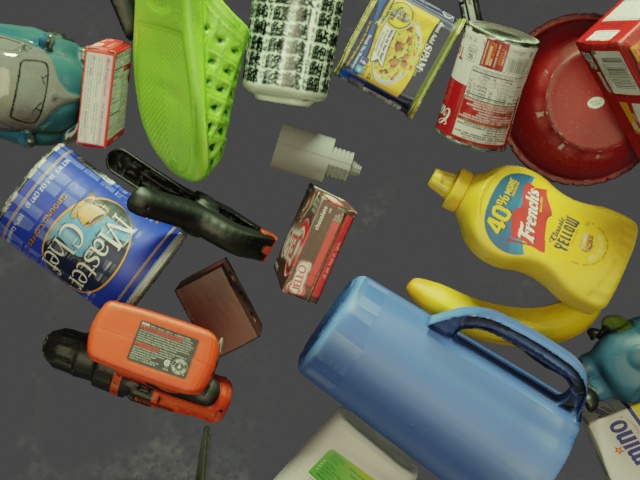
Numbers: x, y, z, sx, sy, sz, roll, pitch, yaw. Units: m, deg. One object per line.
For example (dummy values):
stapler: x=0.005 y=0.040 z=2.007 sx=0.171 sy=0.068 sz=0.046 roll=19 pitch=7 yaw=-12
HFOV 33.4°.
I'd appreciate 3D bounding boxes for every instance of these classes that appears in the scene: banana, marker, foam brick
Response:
banana: x=0.182 y=0.067 z=1.010 sx=0.197 sy=0.037 sz=0.069 roll=-2 pitch=67 yaw=-3
marker: x=0.133 y=-0.237 z=0.979 sx=0.020 sy=0.020 sz=0.121 roll=-13 pitch=97 yaw=1
foam brick: x=-0.094 y=0.064 z=0.999 sx=0.051 sy=0.053 sz=0.078 roll=-27 pitch=97 yaw=3

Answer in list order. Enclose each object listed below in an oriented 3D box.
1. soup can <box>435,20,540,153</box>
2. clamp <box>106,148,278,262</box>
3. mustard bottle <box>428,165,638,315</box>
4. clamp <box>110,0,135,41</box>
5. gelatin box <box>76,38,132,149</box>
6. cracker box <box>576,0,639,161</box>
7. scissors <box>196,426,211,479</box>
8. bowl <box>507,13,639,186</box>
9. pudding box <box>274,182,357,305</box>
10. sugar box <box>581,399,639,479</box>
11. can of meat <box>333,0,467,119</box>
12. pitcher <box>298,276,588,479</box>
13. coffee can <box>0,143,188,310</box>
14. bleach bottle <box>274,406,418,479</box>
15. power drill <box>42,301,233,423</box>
soup can: x=0.149 y=-0.137 z=0.954 sx=0.068 sy=0.068 sz=0.102 roll=14 pitch=112 yaw=-2
clamp: x=-0.118 y=-0.030 z=0.970 sx=0.171 sy=0.120 sz=0.039 roll=28 pitch=107 yaw=-38
mustard bottle: x=0.188 y=-0.015 z=0.981 sx=0.191 sy=0.058 sz=0.096 roll=27 pitch=74 yaw=2
clamp: x=-0.232 y=-0.297 z=0.962 sx=0.164 sy=0.036 sz=0.210 roll=9 pitch=100 yaw=-2
gelatin box: x=-0.194 y=-0.133 z=0.958 sx=0.030 sy=0.073 sz=0.089 roll=9 pitch=106 yaw=0
cracker box: x=0.343 y=-0.170 z=0.920 sx=0.213 sy=0.072 sz=0.164 roll=-42 pitch=114 yaw=-11
scissors: x=-0.111 y=0.289 z=1.015 sx=0.016 sy=0.096 sz=0.202 roll=9 pitch=101 yaw=-36
bowl: x=0.246 y=-0.128 z=0.975 sx=0.162 sy=0.055 sz=0.162 roll=0 pitch=97 yaw=0
pudding box: x=-0.006 y=0.001 z=0.960 sx=0.039 sy=0.113 sz=0.090 roll=24 pitch=96 yaw=-7
sugar box: x=0.348 y=0.177 z=1.017 sx=0.176 sy=0.048 sz=0.093 roll=-24 pitch=96 yaw=1
can of meat: x=0.071 y=-0.174 z=0.968 sx=0.084 sy=0.057 sz=0.102 roll=28 pitch=96 yaw=-2
pitcher: x=0.111 y=0.132 z=0.970 sx=0.243 sy=0.145 sz=0.149 roll=34 pitch=73 yaw=-1
coffee can: x=-0.206 y=-0.005 z=0.965 sx=0.140 sy=0.103 sz=0.103 roll=37 pitch=95 yaw=-4
bleach bottle: x=-0.023 y=0.284 z=1.021 sx=0.102 sy=0.068 sz=0.251 roll=39 pitch=97 yaw=0
power drill: x=-0.161 y=0.105 z=0.941 sx=0.184 sy=0.188 sz=0.057 roll=17 pitch=73 yaw=-4
